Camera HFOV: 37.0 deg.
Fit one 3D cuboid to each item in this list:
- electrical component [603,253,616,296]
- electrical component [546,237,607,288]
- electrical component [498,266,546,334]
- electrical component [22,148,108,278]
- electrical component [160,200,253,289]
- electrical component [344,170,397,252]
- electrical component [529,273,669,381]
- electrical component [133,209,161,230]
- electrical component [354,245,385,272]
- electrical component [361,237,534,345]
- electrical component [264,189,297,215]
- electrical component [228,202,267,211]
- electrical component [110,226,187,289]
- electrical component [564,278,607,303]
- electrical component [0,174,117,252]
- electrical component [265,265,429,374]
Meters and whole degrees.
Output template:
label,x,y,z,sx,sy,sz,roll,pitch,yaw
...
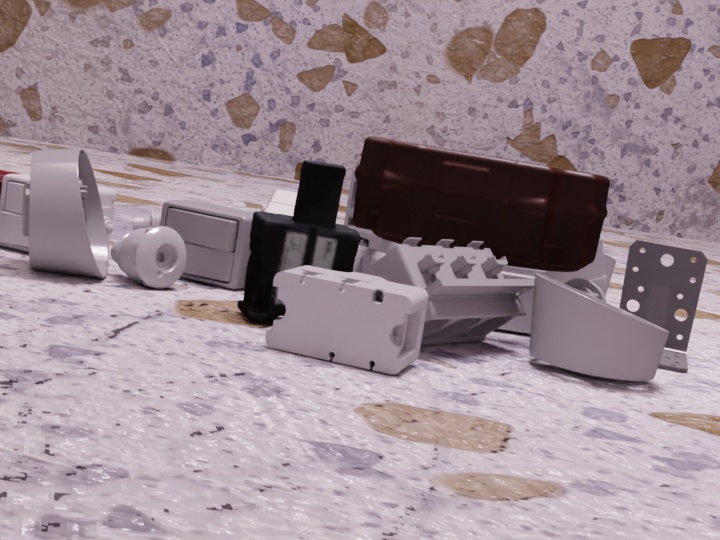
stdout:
label,x,y,z,sx,sy,sz,roll,pitch,yaw
electrical component,0.231,0.000,1.194,0.099,0.064,0.099,9,7,-1
electrical component,0.173,-0.006,1.085,0.109,0.056,0.109,-13,16,-24
electrical component,0.096,0.014,0.934,0.109,0.056,0.108,9,7,-5
electrical component,-0.223,-0.044,0.820,0.064,0.099,0.099,1,9,-14
electrical component,-0.131,-0.023,0.906,0.096,0.061,0.061,12,7,19
electrical component,0.065,-0.044,1.158,0.060,0.105,0.186,15,9,38
electrical component,0.168,0.042,0.766,0.099,0.064,0.099,9,7,-1
electrical component,-0.194,-0.044,1.070,0.062,0.048,0.048,1,8,-10
electrical component,0.000,0.000,0.969,0.081,0.043,0.043,14,8,31
electrical component,0.060,0.016,0.781,0.079,0.063,0.121,-36,-22,33
electrical component,-0.057,-0.009,0.884,0.047,0.083,0.075,11,45,12
electrical component,-0.077,-0.026,0.998,0.079,0.063,0.121,14,8,35
electrical component,-0.170,-0.012,0.839,0.062,0.048,0.048,6,3,42
electrical component,0.186,0.033,0.942,0.066,0.048,0.055,14,16,34
electrical component,-0.252,-0.043,0.903,0.096,0.061,0.061,12,7,22
electrical component,-0.006,0.030,0.687,0.089,0.050,0.056,11,8,15
